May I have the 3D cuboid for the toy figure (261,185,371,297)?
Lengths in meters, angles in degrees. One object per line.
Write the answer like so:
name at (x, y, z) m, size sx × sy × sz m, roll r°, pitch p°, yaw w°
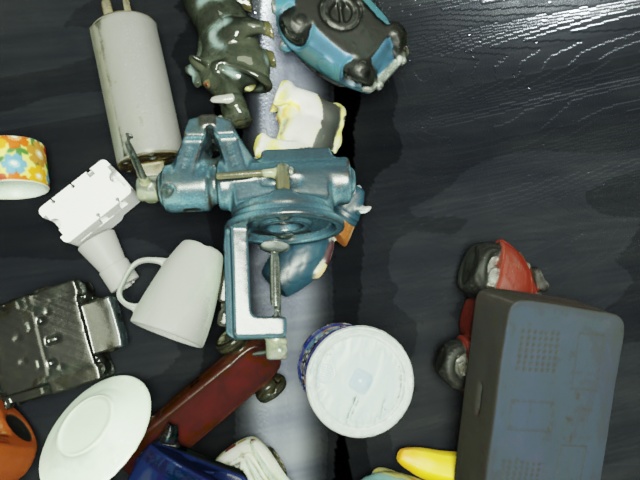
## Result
toy figure at (-0.003, -0.003, 0.629) m, size 0.064 × 0.058 × 0.154 m, roll 45°, pitch 76°, yaw -4°

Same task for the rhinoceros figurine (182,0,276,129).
rhinoceros figurine at (-0.110, -0.227, 0.640) m, size 0.112 × 0.073 × 0.190 m, roll -16°, pitch 84°, yaw -9°

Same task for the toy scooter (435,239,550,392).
toy scooter at (0.220, 0.097, 0.628) m, size 0.135 × 0.075 × 0.183 m, roll 18°, pitch 84°, yaw -4°

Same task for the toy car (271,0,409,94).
toy car at (0.021, -0.239, 0.639) m, size 0.161 × 0.103 × 0.109 m, roll 40°, pitch 78°, yaw -4°

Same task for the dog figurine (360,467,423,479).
dog figurine at (0.125, 0.316, 0.516) m, size 0.191 × 0.219 × 0.108 m, roll 31°, pitch 77°, yaw -2°

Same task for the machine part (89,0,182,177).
machine part at (-0.210, -0.168, 0.620) m, size 0.079 × 0.079 × 0.243 m, roll -14°, pitch 83°, yaw -7°

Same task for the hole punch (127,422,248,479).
hole punch at (-0.138, 0.263, 0.508) m, size 0.116 × 0.092 × 0.142 m, roll 20°, pitch 80°, yaw 2°

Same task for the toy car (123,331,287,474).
toy car at (-0.131, 0.180, 0.592) m, size 0.202 × 0.053 × 0.089 m, roll -40°, pitch 108°, yaw -8°

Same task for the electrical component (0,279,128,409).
electrical component at (-0.283, 0.107, 0.585) m, size 0.134 × 0.058 × 0.115 m, roll -18°, pitch 86°, yaw -7°

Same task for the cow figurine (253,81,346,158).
cow figurine at (-0.031, -0.095, 0.635) m, size 0.098 × 0.068 × 0.167 m, roll 18°, pitch 82°, yaw -9°

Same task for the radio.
radio at (0.225, 0.171, 0.561) m, size 0.131 × 0.073 × 0.229 m, roll 5°, pitch 96°, yaw -10°

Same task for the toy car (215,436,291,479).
toy car at (-0.045, 0.311, 0.581) m, size 0.073 × 0.056 × 0.201 m, roll -31°, pitch 86°, yaw -9°

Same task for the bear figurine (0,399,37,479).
bear figurine at (-0.391, 0.242, 0.525) m, size 0.196 × 0.131 × 0.120 m, roll -37°, pitch 56°, yaw -13°

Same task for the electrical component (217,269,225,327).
electrical component at (-0.099, 0.051, 0.607) m, size 0.021 × 0.063 × 0.094 m, roll 9°, pitch 85°, yaw -5°

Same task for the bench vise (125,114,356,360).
bench vise at (-0.071, -0.004, 0.528) m, size 0.224 × 0.129 × 0.240 m, roll 0°, pitch 76°, yaw -16°

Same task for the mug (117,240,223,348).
mug at (-0.160, 0.052, 0.598) m, size 0.110 × 0.080 × 0.107 m, roll 23°, pitch 70°, yaw -2°
